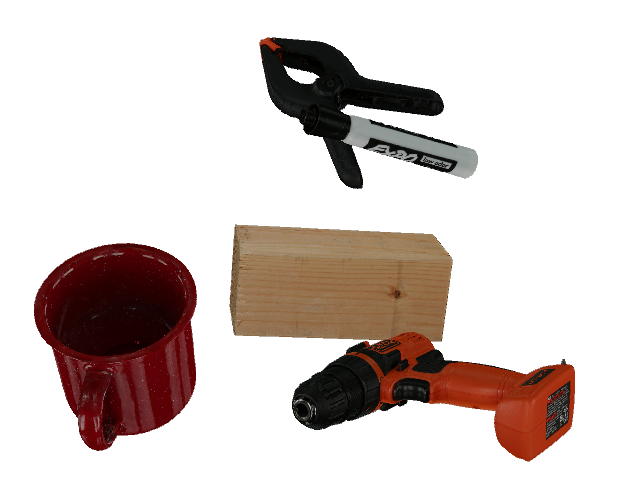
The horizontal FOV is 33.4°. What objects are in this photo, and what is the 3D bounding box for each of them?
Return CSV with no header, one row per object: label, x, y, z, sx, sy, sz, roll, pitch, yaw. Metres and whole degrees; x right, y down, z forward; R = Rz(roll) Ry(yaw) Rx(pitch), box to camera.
mug,-0.119,0.071,0.631,0.093,0.081,0.117,4,45,3
wood block,0.016,0.043,1.064,0.206,0.091,0.090,3,16,-9
marker,0.041,-0.059,0.634,0.120,0.020,0.020,13,-6,-29
clamp,0.020,-0.130,0.936,0.120,0.171,0.039,-33,-24,-24
power drill,0.093,0.122,0.849,0.188,0.057,0.184,9,16,33
